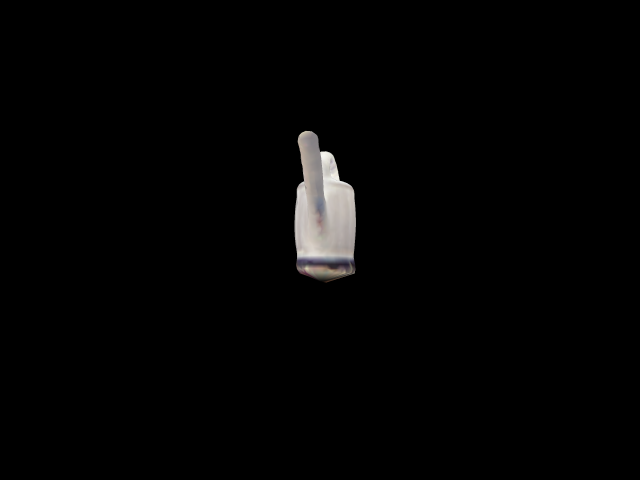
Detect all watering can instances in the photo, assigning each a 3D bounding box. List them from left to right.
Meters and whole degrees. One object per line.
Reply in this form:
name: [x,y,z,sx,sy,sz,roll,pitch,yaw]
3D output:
watering can: [0.003,-0.043,0.850,0.104,0.226,0.346,-1,-5,9]
